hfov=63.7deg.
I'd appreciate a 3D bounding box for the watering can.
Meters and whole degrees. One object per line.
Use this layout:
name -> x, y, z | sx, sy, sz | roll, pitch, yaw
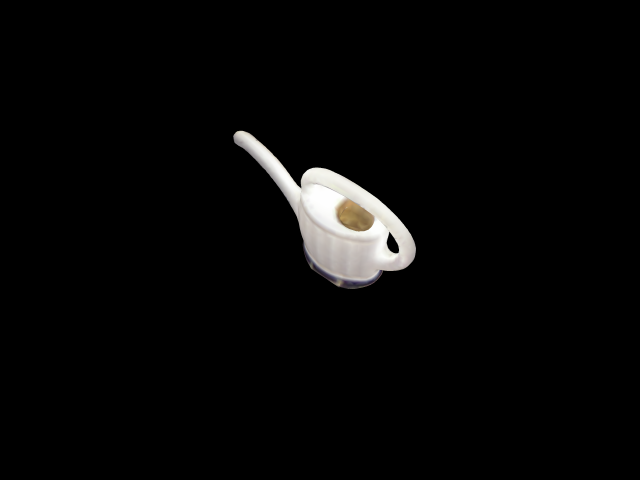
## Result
watering can -> 0.003, -0.043, 0.850 | 0.350, 0.105, 0.219 | 33, -30, 22
